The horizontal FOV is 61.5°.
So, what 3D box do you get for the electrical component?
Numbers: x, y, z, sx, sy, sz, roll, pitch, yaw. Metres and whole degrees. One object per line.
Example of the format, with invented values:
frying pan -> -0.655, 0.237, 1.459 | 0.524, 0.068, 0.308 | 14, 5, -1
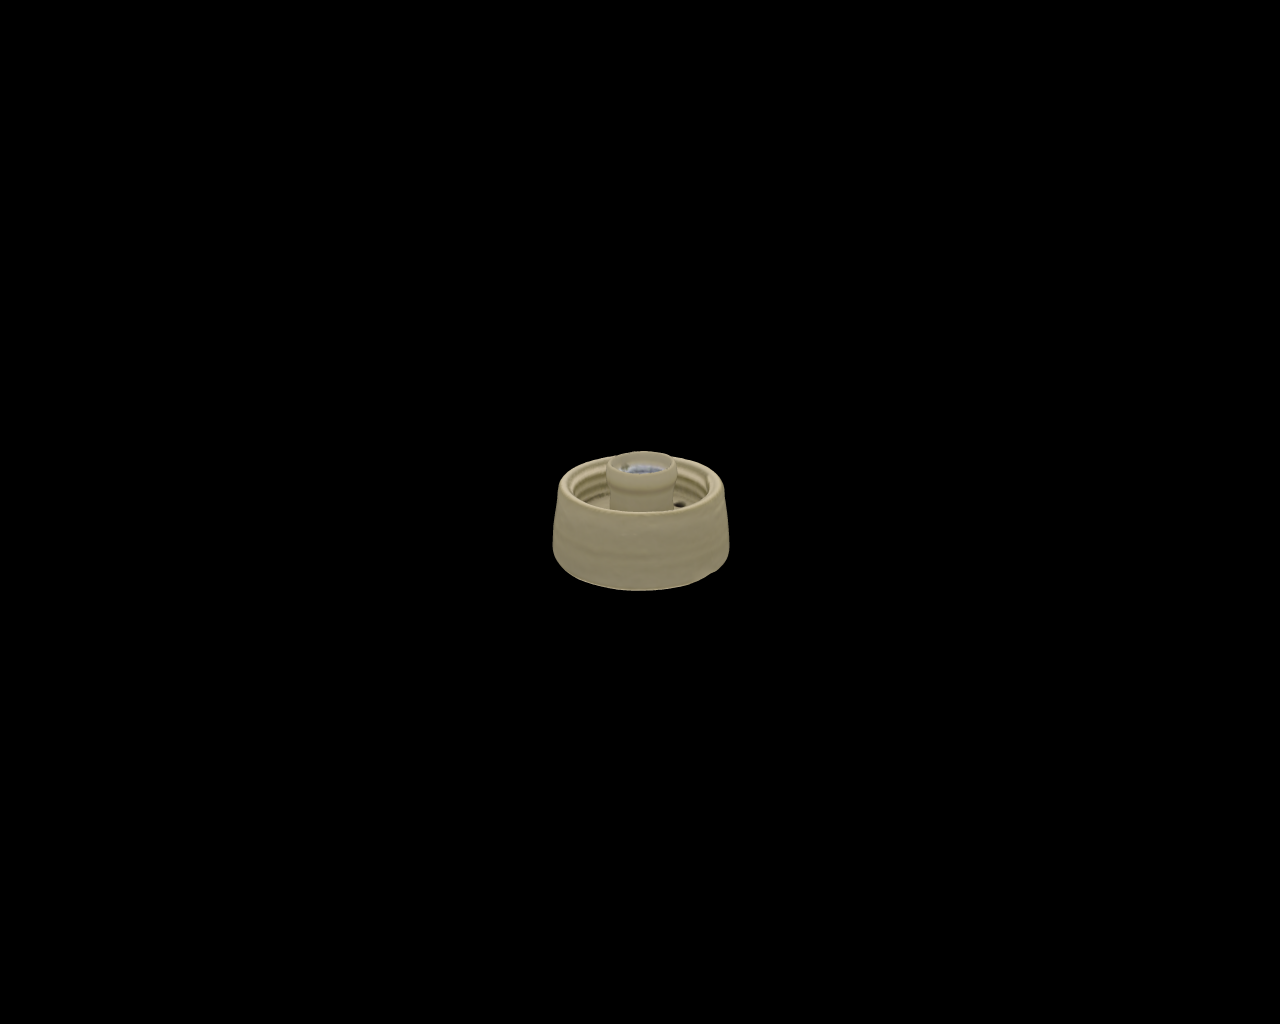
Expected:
electrical component -> 0.001, -0.003, 0.650 | 0.108, 0.060, 0.108 | 0, 23, 0
